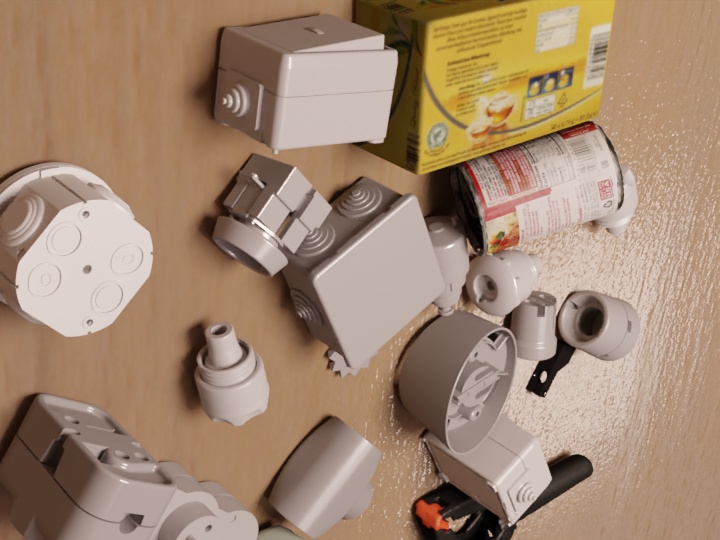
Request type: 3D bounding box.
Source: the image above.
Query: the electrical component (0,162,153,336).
[{"bbox_3d":[-0.150,-0.010,0.545,0.080,0.051,0.080,-23,127,-33],"label":"electrical component"}]

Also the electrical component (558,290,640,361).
[{"bbox_3d":[0.202,0.046,0.914,0.047,0.055,0.055,20,99,-44],"label":"electrical component"}]

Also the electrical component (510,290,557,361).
[{"bbox_3d":[0.139,0.044,0.864,0.040,0.040,0.046,-16,117,-37],"label":"electrical component"}]

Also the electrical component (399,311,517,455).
[{"bbox_3d":[0.079,0.082,0.809,0.099,0.064,0.099,-23,127,-33],"label":"electrical component"}]

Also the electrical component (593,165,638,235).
[{"bbox_3d":[0.201,-0.054,0.861,0.043,0.043,0.062,-44,138,-16],"label":"electrical component"}]

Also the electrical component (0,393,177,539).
[{"bbox_3d":[-0.152,0.117,0.585,0.054,0.095,0.059,25,95,-48],"label":"electrical component"}]

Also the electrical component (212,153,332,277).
[{"bbox_3d":[-0.054,-0.030,0.630,0.055,0.048,0.066,-57,139,-13],"label":"electrical component"}]

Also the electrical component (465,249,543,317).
[{"bbox_3d":[0.114,0.005,0.813,0.062,0.048,0.048,-24,128,-42],"label":"electrical component"}]

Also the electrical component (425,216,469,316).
[{"bbox_3d":[0.057,-0.002,0.756,0.040,0.040,0.078,-32,131,-27],"label":"electrical component"}]

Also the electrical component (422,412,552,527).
[{"bbox_3d":[0.108,0.150,0.853,0.061,0.096,0.061,-43,136,-19],"label":"electrical component"}]

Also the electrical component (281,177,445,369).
[{"bbox_3d":[0.000,0.000,0.696,0.100,0.048,0.099,-40,135,-19],"label":"electrical component"}]

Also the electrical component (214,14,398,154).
[{"bbox_3d":[-0.035,-0.105,0.591,0.096,0.062,0.061,-12,121,-39],"label":"electrical component"}]

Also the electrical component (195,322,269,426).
[{"bbox_3d":[-0.080,0.061,0.660,0.043,0.043,0.062,-30,130,-28],"label":"electrical component"}]

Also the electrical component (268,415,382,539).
[{"bbox_3d":[-0.016,0.156,0.777,0.077,0.043,0.079,-51,137,-8],"label":"electrical component"}]

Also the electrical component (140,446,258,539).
[{"bbox_3d":[-0.110,0.159,0.666,0.052,0.074,0.138,-54,138,-5],"label":"electrical component"}]
